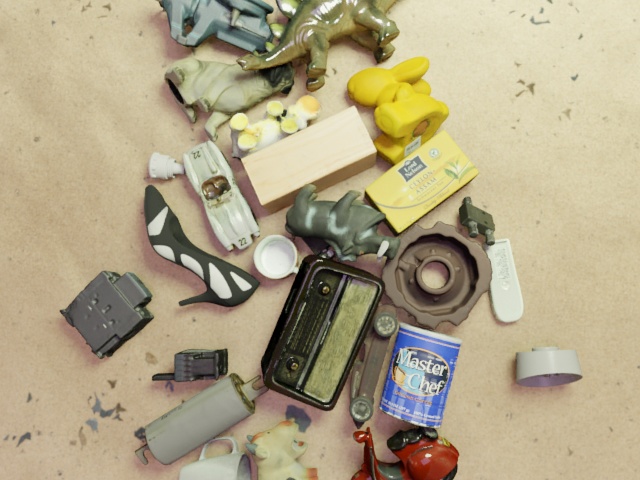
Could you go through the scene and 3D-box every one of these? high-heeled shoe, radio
[{"bbox_3d":[-0.205,0.003,0.921,0.145,0.086,0.248,-20,87,-2],"label":"high-heeled shoe"},{"bbox_3d":[0.000,0.143,0.870,0.131,0.073,0.229,23,90,-12],"label":"radio"}]

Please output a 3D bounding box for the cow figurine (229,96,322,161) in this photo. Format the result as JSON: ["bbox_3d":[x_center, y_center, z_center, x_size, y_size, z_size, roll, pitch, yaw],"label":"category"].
[{"bbox_3d":[-0.076,-0.189,0.935,0.167,0.098,0.068,-25,76,-18],"label":"cow figurine"}]

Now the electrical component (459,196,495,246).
[{"bbox_3d":[0.266,-0.033,0.903,0.063,0.021,0.094,22,42,-17],"label":"electrical component"}]

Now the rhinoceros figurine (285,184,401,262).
[{"bbox_3d":[0.038,-0.022,0.866,0.190,0.073,0.112,16,79,4],"label":"rhinoceros figurine"}]

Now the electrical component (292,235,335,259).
[{"bbox_3d":[-0.002,-0.004,0.923,0.078,0.045,0.102,-33,82,1],"label":"electrical component"}]

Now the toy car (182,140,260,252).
[{"bbox_3d":[-0.173,-0.076,0.937,0.073,0.056,0.201,-27,82,0],"label":"toy car"}]

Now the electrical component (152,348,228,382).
[{"bbox_3d":[-0.218,0.209,0.901,0.119,0.075,0.047,-2,84,6],"label":"electrical component"}]

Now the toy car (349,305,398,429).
[{"bbox_3d":[0.082,0.202,0.873,0.053,0.089,0.202,17,87,5],"label":"toy car"}]

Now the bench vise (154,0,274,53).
[{"bbox_3d":[-0.170,-0.444,0.937,0.224,0.129,0.240,21,103,-2],"label":"bench vise"}]

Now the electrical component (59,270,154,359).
[{"bbox_3d":[-0.358,0.119,0.927,0.134,0.058,0.115,-44,85,-1],"label":"electrical component"}]

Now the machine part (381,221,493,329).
[{"bbox_3d":[0.192,0.058,0.899,0.179,0.056,0.179,-1,84,5],"label":"machine part"}]

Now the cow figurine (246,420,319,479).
[{"bbox_3d":[-0.068,0.388,0.864,0.127,0.085,0.194,12,85,-5],"label":"cow figurine"}]

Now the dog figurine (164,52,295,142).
[{"bbox_3d":[-0.160,-0.290,0.952,0.190,0.121,0.172,-39,79,-19],"label":"dog figurine"}]

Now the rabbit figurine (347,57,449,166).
[{"bbox_3d":[0.124,-0.241,0.910,0.162,0.121,0.173,-42,62,-7],"label":"rabbit figurine"}]

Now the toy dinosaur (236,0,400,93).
[{"bbox_3d":[0.056,-0.402,0.921,0.471,0.105,0.198,-29,87,-17],"label":"toy dinosaur"}]

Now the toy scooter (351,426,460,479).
[{"bbox_3d":[0.121,0.340,0.847,0.184,0.075,0.135,-22,108,6],"label":"toy scooter"}]

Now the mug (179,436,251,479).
[{"bbox_3d":[-0.175,0.380,0.876,0.107,0.080,0.109,-7,73,6],"label":"mug"}]

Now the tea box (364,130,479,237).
[{"bbox_3d":[0.169,-0.094,0.911,0.169,0.068,0.098,-38,83,0],"label":"tea box"}]

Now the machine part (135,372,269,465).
[{"bbox_3d":[-0.197,0.294,0.887,0.243,0.079,0.079,-30,83,1],"label":"machine part"}]
